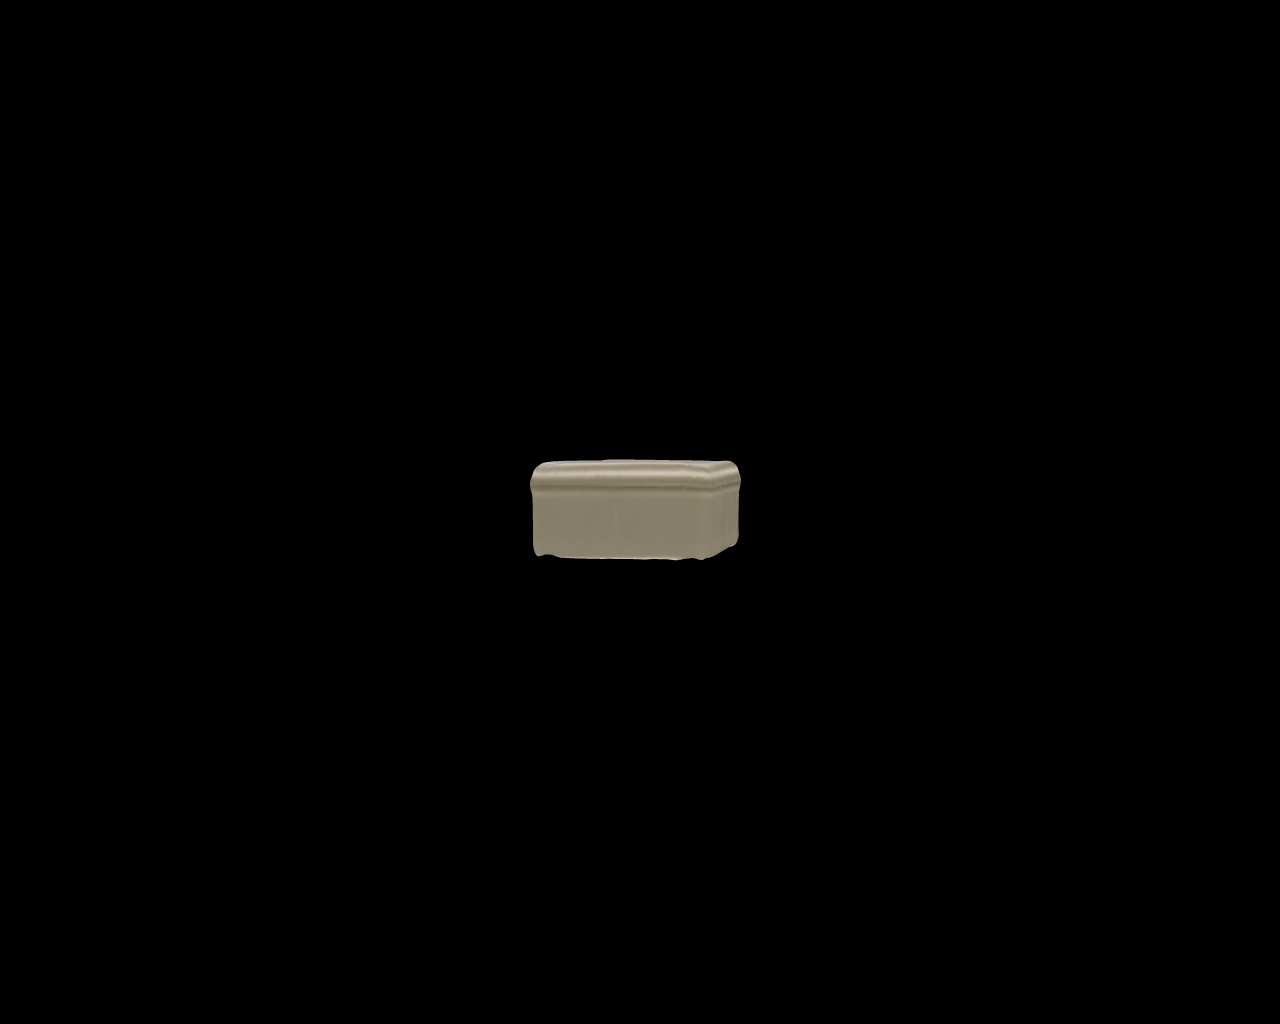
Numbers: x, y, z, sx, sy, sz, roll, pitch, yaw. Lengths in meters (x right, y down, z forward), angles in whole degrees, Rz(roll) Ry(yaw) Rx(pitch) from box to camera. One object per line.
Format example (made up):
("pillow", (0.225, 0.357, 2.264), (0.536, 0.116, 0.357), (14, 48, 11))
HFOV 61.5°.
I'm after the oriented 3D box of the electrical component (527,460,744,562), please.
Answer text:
("electrical component", (0.001, -0.003, 0.650), (0.109, 0.056, 0.109), (1, 4, 15))
